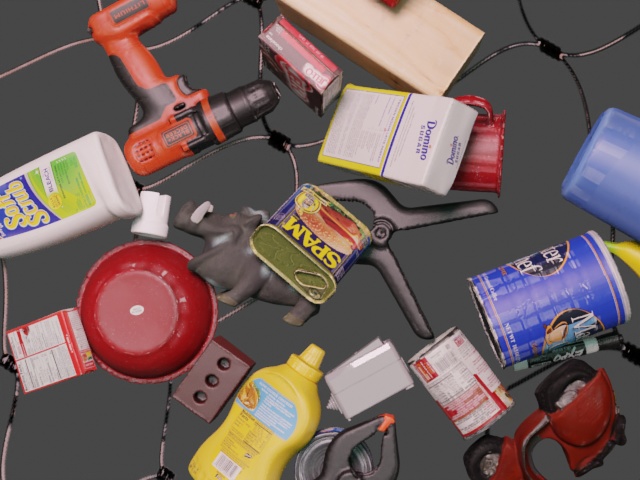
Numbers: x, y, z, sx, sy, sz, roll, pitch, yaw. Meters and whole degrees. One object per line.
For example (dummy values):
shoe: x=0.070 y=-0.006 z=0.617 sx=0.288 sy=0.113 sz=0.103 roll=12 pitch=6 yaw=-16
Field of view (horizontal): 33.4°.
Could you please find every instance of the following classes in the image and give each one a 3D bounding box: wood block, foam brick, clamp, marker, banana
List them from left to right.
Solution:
foam brick: x=-0.114 y=0.151 z=1.158 sx=0.053 sy=0.051 sz=0.078 roll=35 pitch=90 yaw=4
clamp: x=0.021 y=0.254 z=1.116 sx=0.120 sy=0.039 sz=0.171 roll=22 pitch=87 yaw=-2
wood block: x=0.063 y=-0.232 z=1.142 sx=0.206 sy=0.091 sz=0.090 roll=34 pitch=90 yaw=4
clamp: x=0.068 y=0.004 z=1.158 sx=0.210 sy=0.036 sz=0.164 roll=20 pitch=90 yaw=7
marker: x=0.266 y=0.119 z=1.149 sx=0.121 sy=0.020 sz=0.020 roll=-13 pitch=87 yaw=3
banana: x=0.365 y=0.079 z=1.137 sx=0.070 sy=0.037 sz=0.198 roll=-25 pitch=84 yaw=22

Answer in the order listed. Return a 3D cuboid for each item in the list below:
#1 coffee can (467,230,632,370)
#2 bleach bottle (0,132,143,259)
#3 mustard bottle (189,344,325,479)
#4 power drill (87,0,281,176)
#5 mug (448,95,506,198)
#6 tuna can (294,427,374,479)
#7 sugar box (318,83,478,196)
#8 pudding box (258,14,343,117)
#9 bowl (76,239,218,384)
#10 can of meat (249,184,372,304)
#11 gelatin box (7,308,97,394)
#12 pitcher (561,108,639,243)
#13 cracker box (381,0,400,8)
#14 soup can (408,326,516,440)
coffee can: x=0.237 y=0.062 z=1.111 sx=0.140 sy=0.103 sz=0.103 roll=-21 pitch=86 yaw=3
bleach bottle: x=-0.325 y=-0.023 z=1.165 sx=0.251 sy=0.068 sz=0.102 roll=-25 pitch=80 yaw=13
mustard bottle: x=-0.054 y=0.195 z=1.144 sx=0.096 sy=0.058 sz=0.191 roll=33 pitch=89 yaw=33
power drill: x=-0.157 y=-0.186 z=1.173 sx=0.184 sy=0.057 sz=0.187 roll=-26 pitch=86 yaw=3
mug: x=0.152 y=-0.102 z=1.123 sx=0.081 sy=0.117 sz=0.093 roll=4 pitch=46 yaw=9
tuna can: x=0.015 y=0.247 z=1.154 sx=0.086 sy=0.033 sz=0.086 roll=0 pitch=88 yaw=4
sugar box: x=0.077 y=-0.106 z=1.104 sx=0.048 sy=0.176 sz=0.093 roll=20 pitch=90 yaw=-40
pudding box: x=-0.020 y=-0.183 z=1.135 sx=0.090 sy=0.113 sz=0.039 roll=44 pitch=88 yaw=4
bowl: x=-0.195 y=0.079 z=1.166 sx=0.162 sy=0.055 sz=0.162 roll=0 pitch=87 yaw=4
can of meat: x=-0.007 y=0.001 z=1.104 sx=0.102 sy=0.058 sz=0.083 roll=41 pitch=52 yaw=1
gelatin box: x=-0.295 y=0.122 z=1.170 sx=0.089 sy=0.030 sz=0.073 roll=-21 pitch=86 yaw=27
pitcher: x=0.384 y=-0.045 z=1.102 sx=0.243 sy=0.149 sz=0.145 roll=29 pitch=105 yaw=8
cracker box: x=0.070 y=-0.362 z=1.107 sx=0.164 sy=0.072 sz=0.213 roll=35 pitch=55 yaw=4
soup can: x=0.149 y=0.151 z=1.131 sx=0.068 sy=0.068 sz=0.102 roll=-37 pitch=85 yaw=2
